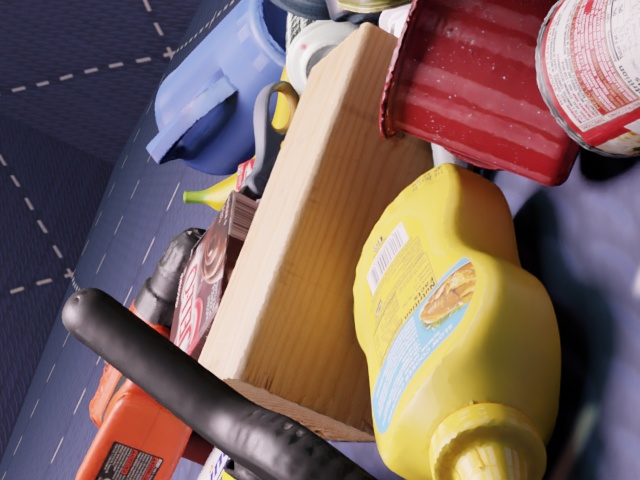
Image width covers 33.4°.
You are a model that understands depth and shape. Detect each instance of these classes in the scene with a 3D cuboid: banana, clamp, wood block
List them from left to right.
[{"bbox_3d":[-0.026,0.094,0.481,0.036,0.164,0.210,-52,35,-15],"label":"clamp"},{"bbox_3d":[-0.050,-0.084,0.991,0.198,0.069,0.037,-49,38,31],"label":"banana"},{"bbox_3d":[0.014,0.000,0.594,0.090,0.090,0.206,-25,42,67],"label":"wood block"}]

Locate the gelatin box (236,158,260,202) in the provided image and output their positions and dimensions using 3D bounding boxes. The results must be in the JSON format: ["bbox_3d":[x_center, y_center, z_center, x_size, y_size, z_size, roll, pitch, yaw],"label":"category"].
[{"bbox_3d":[-0.055,-0.027,0.940,0.073,0.030,0.089,173,102,-72],"label":"gelatin box"}]

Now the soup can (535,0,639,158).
[{"bbox_3d":[0.128,-0.071,0.360,0.102,0.068,0.068,-22,45,68],"label":"soup can"}]

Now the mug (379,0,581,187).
[{"bbox_3d":[0.080,-0.067,0.466,0.117,0.081,0.093,93,-157,-59],"label":"mug"}]

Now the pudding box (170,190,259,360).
[{"bbox_3d":[-0.064,0.038,0.680,0.090,0.039,0.113,-54,20,36],"label":"pudding box"}]

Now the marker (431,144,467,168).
[{"bbox_3d":[0.065,-0.065,0.565,0.020,0.020,0.121,154,111,-67],"label":"marker"}]

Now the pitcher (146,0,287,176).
[{"bbox_3d":[-0.074,-0.160,1.070,0.243,0.144,0.149,-34,48,58],"label":"pitcher"}]

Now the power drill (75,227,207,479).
[{"bbox_3d":[-0.120,0.098,0.759,0.187,0.057,0.185,-97,31,-67],"label":"power drill"}]

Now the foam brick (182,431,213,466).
[{"bbox_3d":[-0.088,0.126,0.814,0.078,0.053,0.051,-52,20,39],"label":"foam brick"}]

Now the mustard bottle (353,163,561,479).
[{"bbox_3d":[0.056,0.046,0.441,0.096,0.058,0.191,-58,16,22],"label":"mustard bottle"}]

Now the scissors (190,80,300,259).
[{"bbox_3d":[-0.052,-0.061,0.815,0.016,0.096,0.201,-13,12,37],"label":"scissors"}]

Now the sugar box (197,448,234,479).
[{"bbox_3d":[-0.048,0.180,0.612,0.093,0.048,0.176,-62,16,11],"label":"sugar box"}]

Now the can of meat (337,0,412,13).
[{"bbox_3d":[0.056,-0.201,0.687,0.058,0.102,0.084,34,139,57],"label":"can of meat"}]
